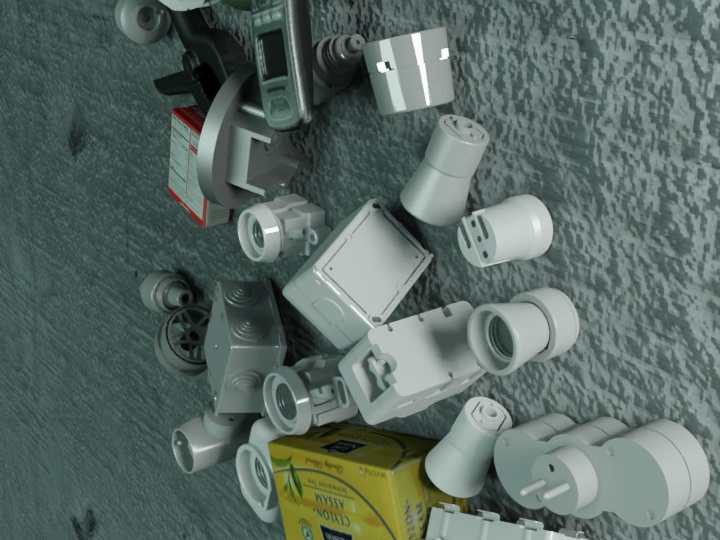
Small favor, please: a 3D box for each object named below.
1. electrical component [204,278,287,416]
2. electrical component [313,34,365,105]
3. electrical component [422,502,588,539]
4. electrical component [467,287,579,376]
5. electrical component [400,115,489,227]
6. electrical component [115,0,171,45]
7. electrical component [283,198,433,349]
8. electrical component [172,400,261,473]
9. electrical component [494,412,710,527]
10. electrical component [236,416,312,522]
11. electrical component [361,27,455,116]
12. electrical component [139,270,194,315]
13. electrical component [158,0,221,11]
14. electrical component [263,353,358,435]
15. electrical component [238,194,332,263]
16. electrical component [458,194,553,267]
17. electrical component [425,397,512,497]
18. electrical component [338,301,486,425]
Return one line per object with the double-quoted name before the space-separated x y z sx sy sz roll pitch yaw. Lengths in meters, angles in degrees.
"electrical component" -0.102 0.066 0.932 0.099 0.048 0.099 -109 28 -46
"electrical component" -0.022 -0.148 0.771 0.078 0.040 0.040 -24 83 55
"electrical component" 0.093 0.195 0.714 0.121 0.079 0.063 -5 69 55
"electrical component" 0.100 0.036 0.658 0.045 0.055 0.045 24 121 48
"electrical component" 0.057 -0.066 0.694 0.044 0.044 0.065 48 132 33
"electrical component" -0.206 -0.236 0.993 0.062 0.048 0.048 31 127 53
"electrical component" 0.000 0.000 0.757 0.062 0.096 0.061 45 144 -8
"electrical component" -0.128 0.144 0.996 0.043 0.077 0.079 48 137 34
"electrical component" 0.127 0.121 0.636 0.138 0.074 0.052 -6 97 55
"electrical component" -0.069 0.171 0.940 0.054 0.059 0.095 45 135 36
"electrical component" 0.033 -0.128 0.693 0.055 0.055 0.047 3 108 54
"electrical component" -0.187 0.024 1.064 0.062 0.043 0.043 12 112 51
"electrical component" -0.138 -0.248 0.857 0.080 0.051 0.080 4 114 10
"electrical component" -0.042 0.101 0.878 0.078 0.057 0.058 -3 100 55
"electrical component" -0.064 -0.033 0.860 0.066 0.055 0.048 31 126 45
"electrical component" 0.089 -0.023 0.660 0.040 0.046 0.040 25 122 48
"electrical component" 0.077 0.119 0.736 0.044 0.044 0.065 50 133 31
"electrical component" 0.038 0.064 0.725 0.050 0.089 0.055 62 143 18
